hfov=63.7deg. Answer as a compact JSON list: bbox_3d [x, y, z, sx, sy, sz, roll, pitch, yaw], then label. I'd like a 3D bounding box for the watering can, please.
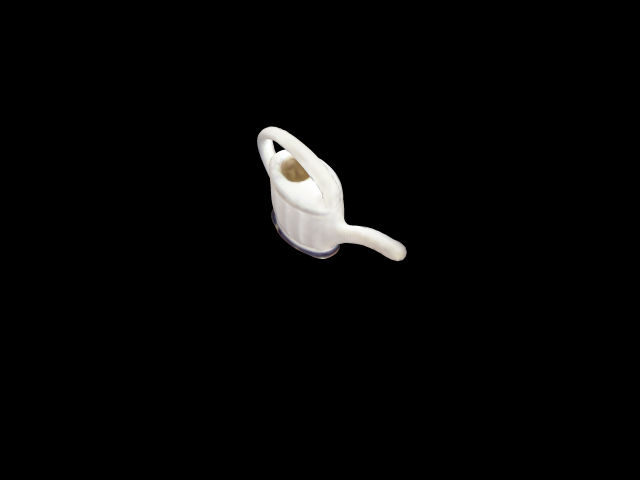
[{"bbox_3d":[0.003,-0.043,0.850,0.105,0.352,0.219,-33,-28,-19],"label":"watering can"}]
